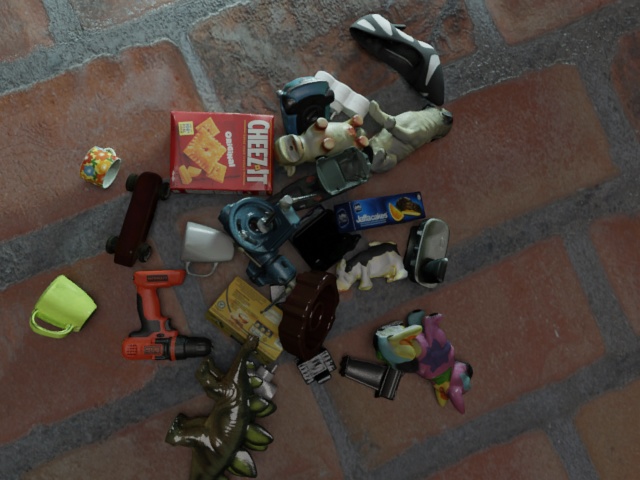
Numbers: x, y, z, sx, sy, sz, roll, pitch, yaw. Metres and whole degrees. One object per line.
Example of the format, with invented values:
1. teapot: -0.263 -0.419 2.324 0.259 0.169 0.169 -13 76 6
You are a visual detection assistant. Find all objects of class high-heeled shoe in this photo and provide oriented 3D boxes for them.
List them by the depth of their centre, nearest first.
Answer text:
1. high-heeled shoe: 0.167 -0.386 1.160 0.145 0.086 0.249 -16 70 -25

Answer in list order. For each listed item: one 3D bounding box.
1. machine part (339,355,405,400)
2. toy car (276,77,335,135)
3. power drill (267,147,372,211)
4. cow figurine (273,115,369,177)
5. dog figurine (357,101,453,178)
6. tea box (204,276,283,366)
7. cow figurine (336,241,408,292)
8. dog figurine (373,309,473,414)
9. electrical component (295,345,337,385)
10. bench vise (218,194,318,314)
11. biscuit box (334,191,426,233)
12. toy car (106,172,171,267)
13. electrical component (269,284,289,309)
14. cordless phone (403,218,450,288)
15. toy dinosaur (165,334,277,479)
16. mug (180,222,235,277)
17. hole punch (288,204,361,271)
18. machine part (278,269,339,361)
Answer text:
1. machine part: 0.108 0.290 1.151 0.139 0.039 0.084 24 90 -5
2. toy car: -0.035 -0.280 1.131 0.109 0.161 0.103 -18 53 -13
3. power drill: 0.002 -0.109 1.078 0.232 0.207 0.086 -23 85 -18
4. cow figurine: -0.011 -0.191 1.089 0.195 0.127 0.085 -16 82 -36
5. dog figurine: 0.188 -0.210 1.168 0.190 0.172 0.121 0 48 -30
6. tea box: -0.140 0.167 1.105 0.169 0.068 0.098 40 60 -1
7. cow figurine: 0.094 0.057 1.147 0.167 0.068 0.098 -12 82 -10
8. dog figurine: 0.224 0.267 1.124 0.191 0.108 0.219 -22 93 -24
9. electrical component: -0.008 0.259 1.101 0.075 0.119 0.047 -28 91 -4
10. bench vise: -0.095 -0.002 1.033 0.129 0.240 0.223 -27 81 -37
11. biscuit box: 0.126 -0.058 1.118 0.202 0.059 0.062 -11 89 -34
12. toy car: -0.376 -0.043 1.116 0.089 0.053 0.202 13 83 3
13. electrical component: -0.075 0.113 1.151 0.063 0.021 0.094 -5 87 -6
14. cordless phone: 0.235 0.024 1.104 0.089 0.184 0.146 14 86 0
15. toy dinosaur: -0.202 0.397 1.071 0.199 0.105 0.471 25 101 0
16. mug: -0.232 0.023 1.113 0.107 0.081 0.109 8 80 -15
17. hole punch: -0.002 -0.003 1.142 0.142 0.092 0.115 -40 115 -9
18. machine part: -0.021 0.146 1.061 0.056 0.179 0.179 15 85 22
